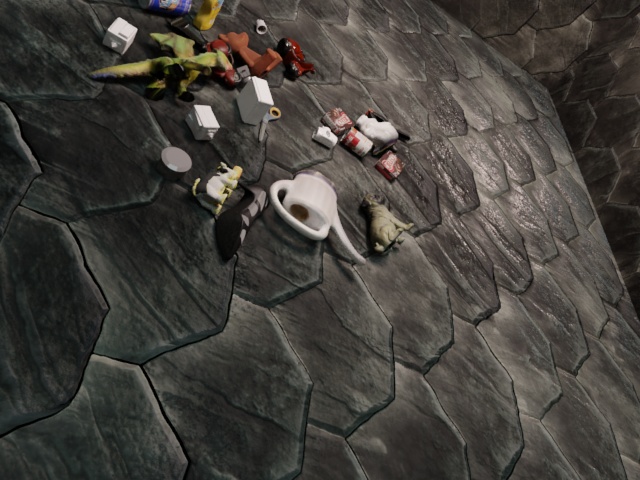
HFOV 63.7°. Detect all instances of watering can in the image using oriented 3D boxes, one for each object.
[{"bbox_3d":[0.005,-0.076,1.516,0.345,0.102,0.230,34,42,-15],"label":"watering can"}]

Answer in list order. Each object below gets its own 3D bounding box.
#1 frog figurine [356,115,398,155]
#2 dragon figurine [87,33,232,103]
[{"bbox_3d":[0.218,-0.416,1.961,0.139,0.121,0.159,-29,90,-29],"label":"frog figurine"},{"bbox_3d":[-0.452,-0.527,1.508,0.410,0.119,0.248,1,48,-23],"label":"dragon figurine"}]
